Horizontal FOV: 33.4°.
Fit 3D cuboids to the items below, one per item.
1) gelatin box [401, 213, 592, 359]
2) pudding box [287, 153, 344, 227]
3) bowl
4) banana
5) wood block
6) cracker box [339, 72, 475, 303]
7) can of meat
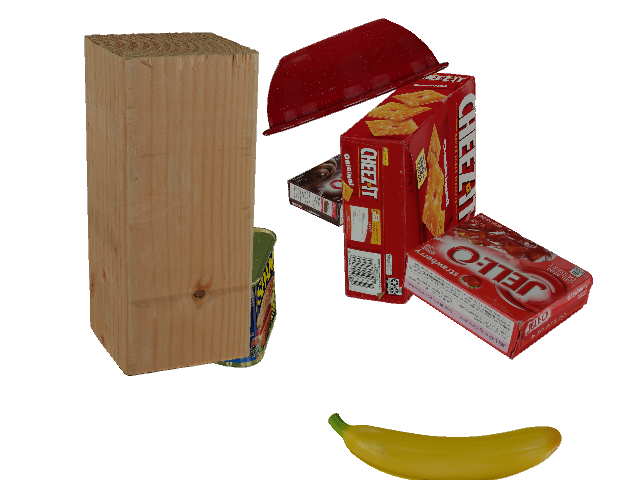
[{"bbox_3d":[0.106,0.024,0.643,0.073,0.030,0.089,-26,45,-37],"label":"gelatin box"},{"bbox_3d":[0.028,-0.067,1.358,0.090,0.039,0.113,25,42,36],"label":"pudding box"},{"bbox_3d":[0.019,-0.138,0.867,0.162,0.055,0.162,-21,8,3],"label":"bowl"},{"bbox_3d":[0.106,0.169,0.874,0.197,0.037,0.069,6,37,-4],"label":"banana"},{"bbox_3d":[-0.100,-0.027,0.705,0.090,0.206,0.090,-6,21,-26],"label":"wood block"},{"bbox_3d":[0.092,-0.058,1.044,0.072,0.164,0.213,9,27,24],"label":"cracker box"},{"bbox_3d":[-0.070,0.048,0.923,0.057,0.084,0.102,3,29,8],"label":"can of meat"}]
